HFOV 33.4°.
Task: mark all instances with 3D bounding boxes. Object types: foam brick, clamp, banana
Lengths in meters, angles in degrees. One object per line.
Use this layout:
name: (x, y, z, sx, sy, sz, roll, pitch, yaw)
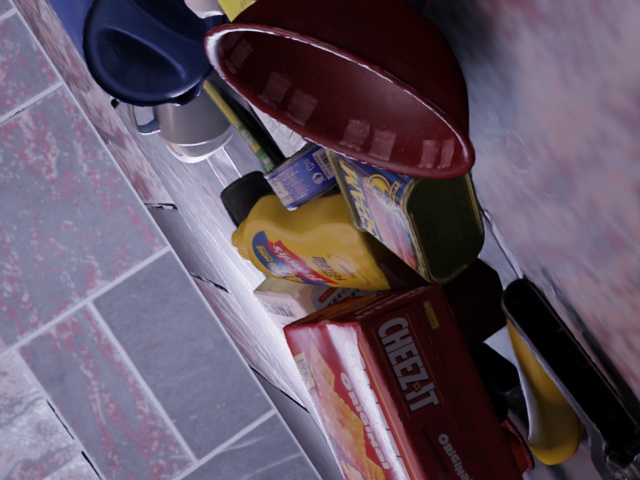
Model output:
foam brick: (0.090, 0.037, 0.761, 0.078, 0.051, 0.053, 42, 162, 51)
clamp: (0.192, 0.127, 0.624, 0.210, 0.036, 0.165, 60, 168, -27)
clamp: (0.101, 0.082, 0.880, 0.172, 0.039, 0.120, 48, 162, 30)
banana: (0.153, 0.109, 0.736, 0.070, 0.037, 0.198, 47, 165, 32)

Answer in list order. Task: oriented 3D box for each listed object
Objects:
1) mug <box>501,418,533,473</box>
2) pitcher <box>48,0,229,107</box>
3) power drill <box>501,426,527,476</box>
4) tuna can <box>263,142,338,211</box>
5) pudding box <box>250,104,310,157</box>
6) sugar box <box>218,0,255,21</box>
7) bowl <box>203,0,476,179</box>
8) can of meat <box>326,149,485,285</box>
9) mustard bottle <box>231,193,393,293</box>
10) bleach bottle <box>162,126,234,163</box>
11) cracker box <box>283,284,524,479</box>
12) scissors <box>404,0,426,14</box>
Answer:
mug: (0.135, 0.201, 0.952, 0.117, 0.081, 0.093, 59, 168, -11)
pitcher: (-0.193, -0.239, 0.997, 0.243, 0.144, 0.149, 48, 124, 49)
power drill: (0.182, 0.229, 0.839, 0.187, 0.057, 0.185, 49, 168, -10)
tuna can: (0.003, -0.057, 0.777, 0.034, 0.086, 0.086, 56, 169, -6)
pudding box: (-0.034, -0.124, 0.867, 0.113, 0.039, 0.090, 54, 168, -1)
sugar box: (-0.081, -0.234, 0.739, 0.176, 0.048, 0.093, 55, 169, 0)
bowl: (0.020, -0.095, 0.585, 0.162, 0.055, 0.162, 24, 169, 5)
can of meat: (0.059, -0.030, 0.699, 0.084, 0.057, 0.102, 42, 162, 43)
mustard bottle: (-0.006, 0.001, 0.861, 0.192, 0.058, 0.096, 3, 148, 47)
bleach bottle: (-0.160, -0.133, 1.304, 0.102, 0.068, 0.251, 58, 171, 0)
cracker box: (0.053, 0.122, 0.765, 0.164, 0.072, 0.214, 66, 165, -1)
scissors: (0.035, -0.119, 0.633, 0.096, 0.016, 0.201, 22, 168, 31)
